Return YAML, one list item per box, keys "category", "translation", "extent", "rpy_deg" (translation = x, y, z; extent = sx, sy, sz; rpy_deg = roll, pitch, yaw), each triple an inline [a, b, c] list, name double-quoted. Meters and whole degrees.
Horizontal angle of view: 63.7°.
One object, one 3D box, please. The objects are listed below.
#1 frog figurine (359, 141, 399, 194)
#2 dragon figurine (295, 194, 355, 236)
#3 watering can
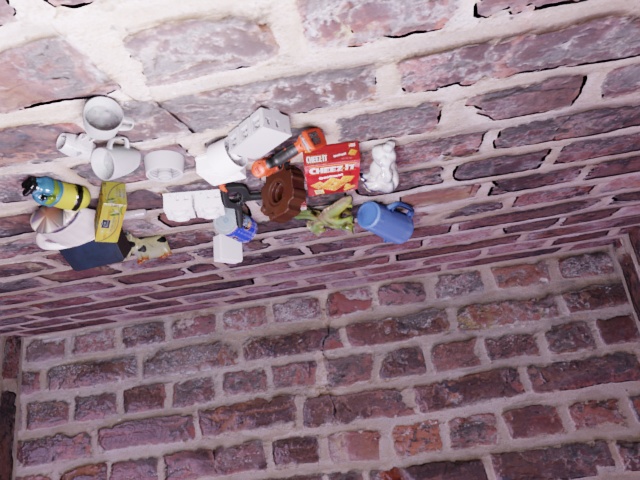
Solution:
- category: "frog figurine"
  translation: [0.196, -0.222, 1.533]
  extent: [0.122, 0.140, 0.156]
  rpy_deg: [29, 119, -3]
- category: "dragon figurine"
  translation: [0.006, -0.095, 1.880]
  extent: [0.243, 0.124, 0.404]
  rpy_deg: [-1, 162, 4]
- category: "watering can"
  translation: [-0.754, -0.061, 1.645]
  extent: [0.348, 0.105, 0.221]
  rpy_deg: [-23, 159, -1]
